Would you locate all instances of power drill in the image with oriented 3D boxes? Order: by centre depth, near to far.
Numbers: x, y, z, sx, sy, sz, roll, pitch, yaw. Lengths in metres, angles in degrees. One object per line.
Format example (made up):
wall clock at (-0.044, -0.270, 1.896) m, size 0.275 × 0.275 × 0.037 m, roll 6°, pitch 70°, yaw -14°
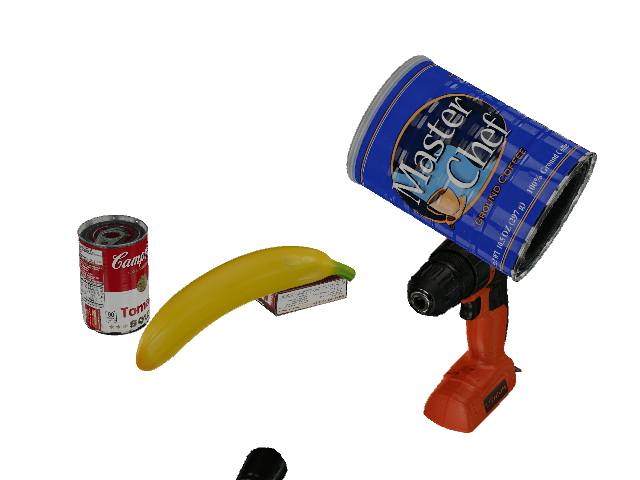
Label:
power drill at (0.131, 0.073, 0.941) m, size 0.057 × 0.188 × 0.184 m, roll 21°, pitch 35°, yaw 31°

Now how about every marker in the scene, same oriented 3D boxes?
marker at (-0.039, 0.119, 0.420) m, size 0.020 × 0.020 × 0.121 m, roll 0°, pitch 23°, yaw 19°

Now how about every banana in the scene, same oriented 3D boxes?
banana at (-0.072, 0.049, 0.856) m, size 0.198 × 0.069 × 0.037 m, roll -23°, pitch 34°, yaw 8°

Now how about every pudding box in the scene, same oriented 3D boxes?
pudding box at (-0.034, 0.056, 1.409) m, size 0.113 × 0.039 × 0.090 m, roll -15°, pitch 27°, yaw -29°

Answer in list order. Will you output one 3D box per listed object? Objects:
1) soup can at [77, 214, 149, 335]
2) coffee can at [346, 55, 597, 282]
soup can at (-0.205, 0.035, 1.061) m, size 0.068 × 0.102 × 0.068 m, roll 2°, pitch 26°, yaw -1°
coffee can at (0.104, -0.051, 0.743) m, size 0.140 × 0.103 × 0.102 m, roll 33°, pitch 11°, yaw 18°
